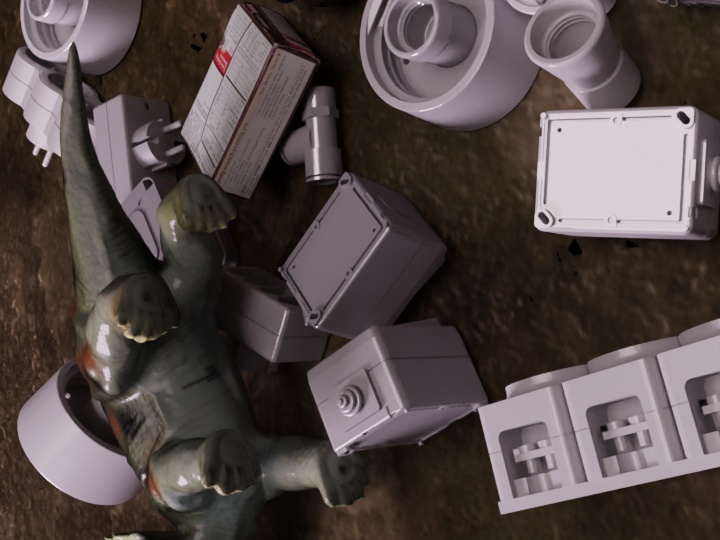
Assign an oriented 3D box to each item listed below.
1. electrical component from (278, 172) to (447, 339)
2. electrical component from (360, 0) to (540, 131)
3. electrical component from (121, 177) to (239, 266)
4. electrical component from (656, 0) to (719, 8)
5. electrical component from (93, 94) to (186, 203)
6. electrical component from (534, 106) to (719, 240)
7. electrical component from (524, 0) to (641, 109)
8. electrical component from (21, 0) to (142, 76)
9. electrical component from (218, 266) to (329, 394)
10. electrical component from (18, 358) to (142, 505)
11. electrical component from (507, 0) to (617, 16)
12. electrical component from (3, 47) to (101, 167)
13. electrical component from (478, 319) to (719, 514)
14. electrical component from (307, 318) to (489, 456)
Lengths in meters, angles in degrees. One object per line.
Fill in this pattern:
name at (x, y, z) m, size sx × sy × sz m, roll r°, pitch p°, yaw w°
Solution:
electrical component at (0.000, 0.000, 0.664) m, size 0.096 × 0.061 × 0.061 m, roll -54°, pitch 42°, yaw 18°
electrical component at (0.048, -0.139, 0.633) m, size 0.108 × 0.060 × 0.108 m, roll -3°, pitch 86°, yaw 41°
electrical component at (-0.151, -0.008, 0.802) m, size 0.113 × 0.057 × 0.078 m, roll -42°, pitch 62°, yaw 32°
electrical component at (0.178, -0.162, 0.534) m, size 0.081 × 0.042 × 0.063 m, roll 18°, pitch 103°, yaw 41°
electrical component at (-0.159, -0.092, 0.820) m, size 0.076 × 0.047 × 0.083 m, roll -16°, pitch 77°, yaw 39°
electrical component at (0.145, -0.048, 0.548) m, size 0.096 × 0.061 × 0.061 m, roll 3°, pitch 90°, yaw 33°
electrical component at (0.120, -0.110, 0.565) m, size 0.044 × 0.065 × 0.044 m, roll -17°, pitch 60°, yaw 31°
electrical component at (-0.237, -0.219, 0.886) m, size 0.108 × 0.060 × 0.108 m, roll -3°, pitch 86°, yaw 41°
electrical component at (-0.069, 0.046, 0.734) m, size 0.083 × 0.047 × 0.075 m, roll 27°, pitch 106°, yaw 39°
electrical component at (-0.191, 0.113, 0.800) m, size 0.060 × 0.108 × 0.108 m, roll -48°, pitch 59°, yaw 21°
electrical component at (0.112, -0.162, 0.588) m, size 0.055 × 0.047 × 0.055 m, roll -2°, pitch 87°, yaw 40°
electrical component at (-0.257, -0.123, 0.903) m, size 0.138 × 0.052 × 0.073 m, roll 44°, pitch 116°, yaw 33°
electrical component at (0.144, 0.068, 0.519) m, size 0.150 × 0.089 × 0.061 m, roll -24°, pitch 73°, yaw 38°
electrical component at (0.017, 0.066, 0.626) m, size 0.062 × 0.096 × 0.061 m, roll -37°, pitch 64°, yaw 34°
